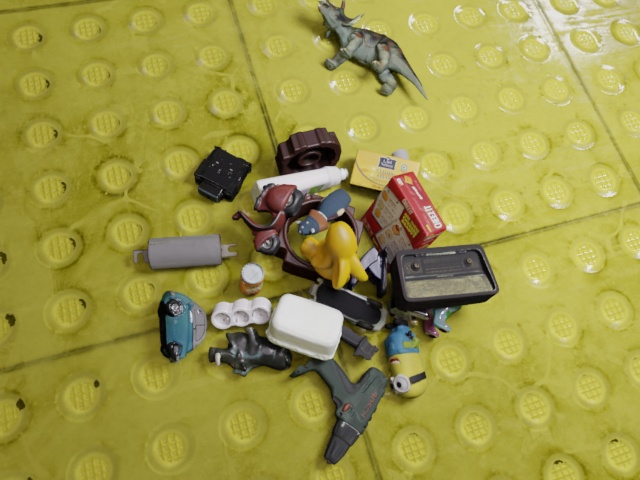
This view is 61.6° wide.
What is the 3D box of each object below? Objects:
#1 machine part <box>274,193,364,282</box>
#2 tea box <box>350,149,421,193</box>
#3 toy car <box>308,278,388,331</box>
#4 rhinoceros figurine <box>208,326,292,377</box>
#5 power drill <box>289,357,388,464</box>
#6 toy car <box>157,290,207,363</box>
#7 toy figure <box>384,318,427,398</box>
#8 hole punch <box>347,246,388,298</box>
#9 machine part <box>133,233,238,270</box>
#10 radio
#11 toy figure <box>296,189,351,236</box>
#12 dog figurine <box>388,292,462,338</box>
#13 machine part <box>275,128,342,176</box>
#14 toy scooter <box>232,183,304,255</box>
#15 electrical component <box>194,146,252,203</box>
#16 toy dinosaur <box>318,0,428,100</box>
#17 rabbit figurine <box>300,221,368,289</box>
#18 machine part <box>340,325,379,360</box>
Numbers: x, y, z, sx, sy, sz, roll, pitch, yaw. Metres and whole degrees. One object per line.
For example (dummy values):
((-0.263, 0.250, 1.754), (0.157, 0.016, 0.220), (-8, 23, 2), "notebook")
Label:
((-0.003, -0.004, 1.340), (0.201, 0.087, 0.201), (18, 67, -2), "machine part")
((0.170, -0.172, 1.416), (0.170, 0.068, 0.098), (12, 91, 4), "tea box")
((0.066, 0.156, 1.288), (0.202, 0.056, 0.073), (24, 82, -8), "toy car")
((-0.158, 0.256, 1.229), (0.190, 0.073, 0.112), (6, 79, -7), "rhinoceros figurine")
((0.029, 0.349, 1.210), (0.207, 0.086, 0.232), (41, 67, 13), "power drill")
((-0.307, 0.192, 1.215), (0.103, 0.109, 0.161), (-2, 77, -28), "toy car")
((0.201, 0.278, 1.261), (0.089, 0.082, 0.180), (-1, 67, -7), "toy figure")
((0.117, 0.076, 1.305), (0.092, 0.142, 0.115), (7, 75, 4), "hole punch")
((-0.321, 0.028, 1.288), (0.243, 0.079, 0.079), (-3, 69, -8), "machine part")
((0.281, 0.085, 1.240), (0.230, 0.073, 0.131), (-4, 63, -12), "radio")
((0.010, -0.059, 1.286), (0.154, 0.064, 0.057), (-43, 117, -15), "toy figure")
((0.290, 0.121, 1.324), (0.192, 0.108, 0.219), (28, 63, 7), "dog figurine")
((-0.031, -0.219, 1.377), (0.179, 0.179, 0.056), (-14, 70, -13), "machine part")
((-0.130, -0.065, 1.275), (0.135, 0.075, 0.184), (26, 83, 12), "toy scooter")
((-0.255, -0.162, 1.383), (0.115, 0.058, 0.134), (25, 67, 5), "electrical component")
((0.156, -0.551, 1.565), (0.405, 0.131, 0.192), (28, 68, -3), "toy dinosaur")
((0.035, 0.029, 1.194), (0.122, 0.173, 0.162), (-13, 67, -17), "rabbit figurine")
((0.071, 0.233, 1.270), (0.139, 0.084, 0.039), (32, 112, 15), "machine part")
